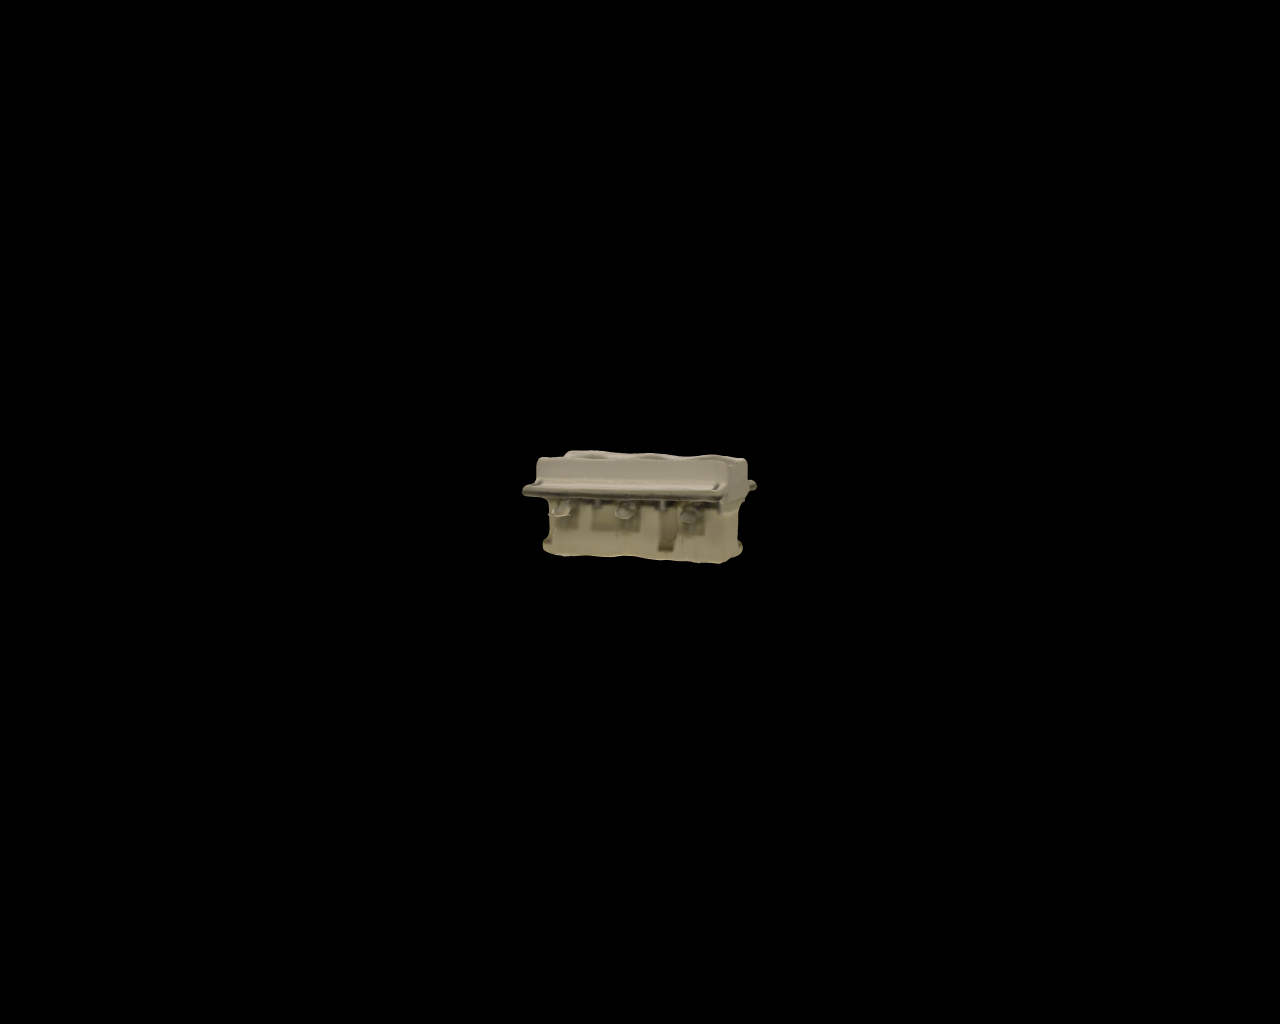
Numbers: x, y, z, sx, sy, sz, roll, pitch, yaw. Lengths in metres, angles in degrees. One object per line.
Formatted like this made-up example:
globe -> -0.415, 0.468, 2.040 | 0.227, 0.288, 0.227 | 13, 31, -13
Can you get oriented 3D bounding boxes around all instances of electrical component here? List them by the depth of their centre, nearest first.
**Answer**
electrical component -> 0.001, -0.003, 0.650 | 0.121, 0.063, 0.079 | 3, 8, 22
